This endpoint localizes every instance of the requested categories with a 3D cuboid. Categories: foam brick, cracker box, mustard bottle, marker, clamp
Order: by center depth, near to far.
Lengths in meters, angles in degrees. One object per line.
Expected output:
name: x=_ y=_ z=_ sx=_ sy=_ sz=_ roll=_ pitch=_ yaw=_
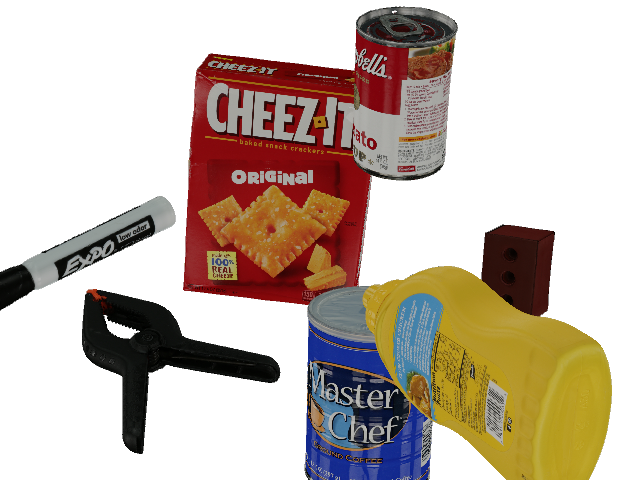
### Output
marker: x=-0.132 y=0.007 z=0.582 sx=0.120 sy=0.020 sz=0.020 roll=-29 pitch=18 yaw=-35
mustard bottle: x=0.085 y=0.069 z=0.638 sx=0.058 sy=0.096 sz=0.192 roll=-14 pitch=26 yaw=-29
cracker box: x=-0.036 y=-0.050 z=0.974 sx=0.164 sy=0.214 sz=0.072 roll=7 pitch=23 yaw=3
foam brick: x=0.181 y=0.029 z=0.983 sx=0.053 sy=0.078 sz=0.051 roll=9 pitch=15 yaw=28
clamp: x=-0.151 y=0.104 z=1.005 sx=0.164 sy=0.036 sz=0.210 roll=-18 pitch=40 yaw=-31

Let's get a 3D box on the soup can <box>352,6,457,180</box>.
soup can: x=0.057 y=-0.101 z=0.736 sx=0.068 sy=0.102 sz=0.068 roll=0 pitch=32 yaw=0

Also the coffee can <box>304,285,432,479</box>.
coffee can: x=0.039 y=0.119 z=0.841 sx=0.103 sy=0.140 sz=0.103 roll=1 pitch=18 yaw=-1
